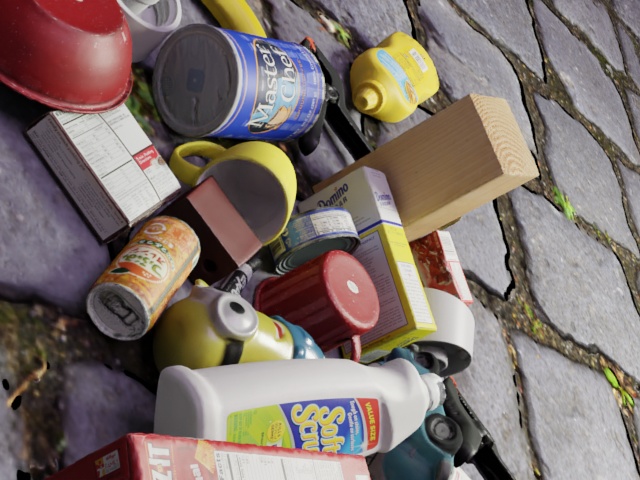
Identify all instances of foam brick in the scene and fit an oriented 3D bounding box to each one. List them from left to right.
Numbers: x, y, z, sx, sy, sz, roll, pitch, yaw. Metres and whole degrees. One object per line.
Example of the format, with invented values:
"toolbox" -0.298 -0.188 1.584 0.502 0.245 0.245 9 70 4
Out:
"foam brick" -0.099 -0.005 0.920 0.078 0.053 0.051 53 32 -9

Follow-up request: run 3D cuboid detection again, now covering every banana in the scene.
"banana" -0.105 -0.244 1.118 0.198 0.037 0.069 55 30 -9

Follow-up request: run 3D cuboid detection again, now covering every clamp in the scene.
"clamp" 0.010 -0.150 1.206 0.120 0.039 0.171 26 45 -46
"clamp" 0.158 0.209 1.054 0.164 0.036 0.210 50 7 -21

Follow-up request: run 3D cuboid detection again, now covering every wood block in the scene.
"wood block" 0.108 -0.061 1.112 0.090 0.206 0.091 -4 68 -56

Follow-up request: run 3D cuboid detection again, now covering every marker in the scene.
"marker" -0.078 0.043 0.942 0.020 0.020 0.121 52 32 -13

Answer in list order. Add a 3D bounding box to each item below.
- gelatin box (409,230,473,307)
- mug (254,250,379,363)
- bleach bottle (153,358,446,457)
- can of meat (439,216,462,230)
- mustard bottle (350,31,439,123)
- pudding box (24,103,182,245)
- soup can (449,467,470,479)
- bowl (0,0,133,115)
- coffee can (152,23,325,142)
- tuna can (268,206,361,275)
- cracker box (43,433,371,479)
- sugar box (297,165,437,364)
"gelatin box" 0.120 0.044 1.173 0.030 0.073 0.089 7 60 -51
"mug" 0.003 0.071 0.975 0.093 0.082 0.117 11 56 -52
"bleach bottle" -0.003 0.131 0.830 0.250 0.068 0.103 -7 114 -35
"can of meat" 0.132 -0.075 1.304 0.102 0.058 0.084 48 31 -21
"mustard bottle" 0.085 -0.197 1.332 0.096 0.058 0.191 55 31 -6
"pudding box" -0.175 -0.064 0.873 0.113 0.039 0.089 54 32 -5
"soup can" 0.128 0.261 1.014 0.102 0.069 0.068 49 33 -18
"bowl" -0.211 -0.177 0.858 0.162 0.055 0.162 28 35 -22
"coffee can" -0.075 -0.147 1.019 0.140 0.103 0.103 -4 68 -56
"tuna can" -0.007 0.001 1.014 0.085 0.086 0.034 7 58 -53
"cracker box" -0.088 0.188 0.672 0.213 0.164 0.072 18 49 -48
"sugar box" 0.045 0.025 1.062 0.048 0.093 0.176 14 54 -51
